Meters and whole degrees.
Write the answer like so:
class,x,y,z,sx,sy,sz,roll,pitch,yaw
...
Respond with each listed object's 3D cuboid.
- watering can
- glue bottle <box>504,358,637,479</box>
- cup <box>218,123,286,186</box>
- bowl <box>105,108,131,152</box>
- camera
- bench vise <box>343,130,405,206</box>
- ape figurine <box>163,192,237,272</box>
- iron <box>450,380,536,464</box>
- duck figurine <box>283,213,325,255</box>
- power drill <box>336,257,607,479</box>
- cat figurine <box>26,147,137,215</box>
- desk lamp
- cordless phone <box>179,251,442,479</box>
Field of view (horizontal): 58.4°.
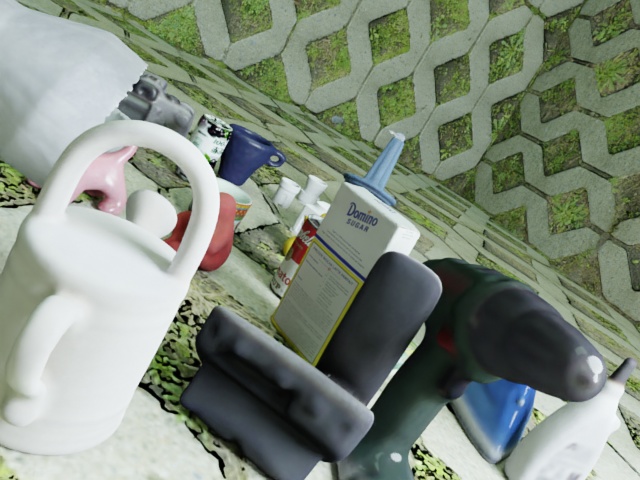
class,x,y,z,sx,sy,sz,roll,pitch,yaw
watering can,-0.131,0.017,0.344,0.101,0.194,0.172,21,18,-30
glue bottle,0.264,0.189,0.579,0.078,0.173,0.037,25,16,-20
cup,-0.129,-0.141,1.024,0.118,0.095,0.091,25,16,-20
bowl,-0.319,-0.141,0.710,0.167,0.074,0.167,28,16,-8
camera,-0.292,-0.241,1.022,0.143,0.101,0.136,26,16,-15
bench vise,0.114,-0.104,1.124,0.122,0.219,0.207,25,16,-18
ape figurine,-0.125,-0.014,0.641,0.076,0.092,0.077,21,18,-31
iron,0.233,0.150,0.704,0.118,0.141,0.258,31,15,1
duck figurine,0.008,0.003,0.847,0.105,0.086,0.077,26,16,-17
power drill,0.095,0.112,0.438,0.076,0.208,0.229,26,16,-15
cat figurine,-0.253,-0.095,0.612,0.067,0.117,0.128,40,18,30
desk lamp,-0.255,-0.086,0.400,0.204,0.213,0.117,24,17,-23
cordless phone,-0.006,0.070,0.426,0.147,0.185,0.094,32,15,7
